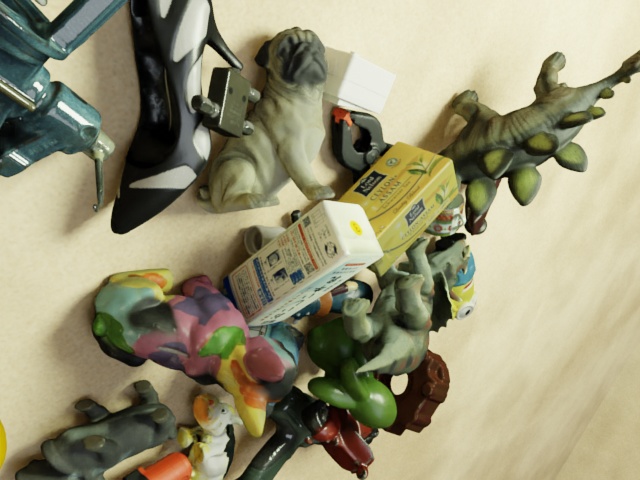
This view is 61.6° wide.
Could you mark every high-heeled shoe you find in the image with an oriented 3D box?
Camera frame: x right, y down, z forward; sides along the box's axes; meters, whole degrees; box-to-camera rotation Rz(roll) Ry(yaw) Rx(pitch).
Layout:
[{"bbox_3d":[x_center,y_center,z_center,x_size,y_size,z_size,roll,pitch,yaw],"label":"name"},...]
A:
[{"bbox_3d":[-0.169,-0.131,0.508,0.145,0.086,0.248,36,84,-46],"label":"high-heeled shoe"}]

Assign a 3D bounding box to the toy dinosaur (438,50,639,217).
[{"bbox_3d":[0.257,-0.138,0.795,0.471,0.199,0.105,-29,128,19],"label":"toy dinosaur"}]

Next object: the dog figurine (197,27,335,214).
[{"bbox_3d":[-0.067,-0.131,0.608,0.172,0.121,0.190,-11,94,-9],"label":"dog figurine"}]

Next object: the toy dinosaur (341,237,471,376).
[{"bbox_3d":[0.121,0.116,0.785,0.405,0.131,0.192,-53,128,-50],"label":"toy dinosaur"}]

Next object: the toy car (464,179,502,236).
[{"bbox_3d":[0.285,-0.099,0.915,0.202,0.053,0.089,-60,158,-23],"label":"toy car"}]

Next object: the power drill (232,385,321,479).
[{"bbox_3d":[-0.053,0.356,0.887,0.207,0.086,0.231,-49,134,-23],"label":"power drill"}]

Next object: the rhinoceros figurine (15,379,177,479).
[{"bbox_3d":[-0.273,0.253,0.666,0.190,0.073,0.112,-20,138,-34],"label":"rhinoceros figurine"}]

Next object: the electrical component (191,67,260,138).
[{"bbox_3d":[-0.089,-0.135,0.520,0.094,0.021,0.063,9,91,-65],"label":"electrical component"}]

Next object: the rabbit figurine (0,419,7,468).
[{"bbox_3d":[-0.376,0.255,0.532,0.121,0.163,0.173,33,74,-35],"label":"rabbit figurine"}]

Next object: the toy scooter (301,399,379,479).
[{"bbox_3d":[0.049,0.305,0.864,0.075,0.135,0.184,-43,164,21],"label":"toy scooter"}]

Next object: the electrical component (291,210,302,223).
[{"bbox_3d":[-0.002,-0.001,0.760,0.078,0.045,0.102,-21,127,-33],"label":"electrical component"}]

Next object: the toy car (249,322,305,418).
[{"bbox_3d":[-0.089,0.165,0.739,0.103,0.162,0.109,32,102,-4],"label":"toy car"}]

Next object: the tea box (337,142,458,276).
[{"bbox_3d":[0.094,-0.045,0.719,0.169,0.098,0.068,-47,138,-17],"label":"tea box"}]

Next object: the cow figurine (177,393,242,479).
[{"bbox_3d":[-0.155,0.292,0.790,0.098,0.068,0.167,-3,121,-47],"label":"cow figurine"}]

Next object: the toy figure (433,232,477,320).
[{"bbox_3d":[0.246,0.067,0.998,0.082,0.089,0.179,-25,122,-12],"label":"toy figure"}]

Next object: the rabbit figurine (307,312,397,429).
[{"bbox_3d":[0.058,0.202,0.816,0.121,0.170,0.159,-39,152,16],"label":"rabbit figurine"}]

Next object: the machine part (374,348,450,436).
[{"bbox_3d":[0.137,0.251,0.953,0.056,0.180,0.179,29,95,-44],"label":"machine part"}]

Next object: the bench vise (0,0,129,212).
[{"bbox_3d":[-0.208,-0.165,0.414,0.240,0.129,0.223,-41,126,4],"label":"bench vise"}]

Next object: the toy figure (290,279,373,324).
[{"bbox_3d":[0.011,0.092,0.823,0.154,0.058,0.064,-1,107,-36],"label":"toy figure"}]

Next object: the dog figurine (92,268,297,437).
[{"bbox_3d":[-0.131,0.122,0.597,0.191,0.219,0.108,10,105,-45],"label":"dog figurine"}]
